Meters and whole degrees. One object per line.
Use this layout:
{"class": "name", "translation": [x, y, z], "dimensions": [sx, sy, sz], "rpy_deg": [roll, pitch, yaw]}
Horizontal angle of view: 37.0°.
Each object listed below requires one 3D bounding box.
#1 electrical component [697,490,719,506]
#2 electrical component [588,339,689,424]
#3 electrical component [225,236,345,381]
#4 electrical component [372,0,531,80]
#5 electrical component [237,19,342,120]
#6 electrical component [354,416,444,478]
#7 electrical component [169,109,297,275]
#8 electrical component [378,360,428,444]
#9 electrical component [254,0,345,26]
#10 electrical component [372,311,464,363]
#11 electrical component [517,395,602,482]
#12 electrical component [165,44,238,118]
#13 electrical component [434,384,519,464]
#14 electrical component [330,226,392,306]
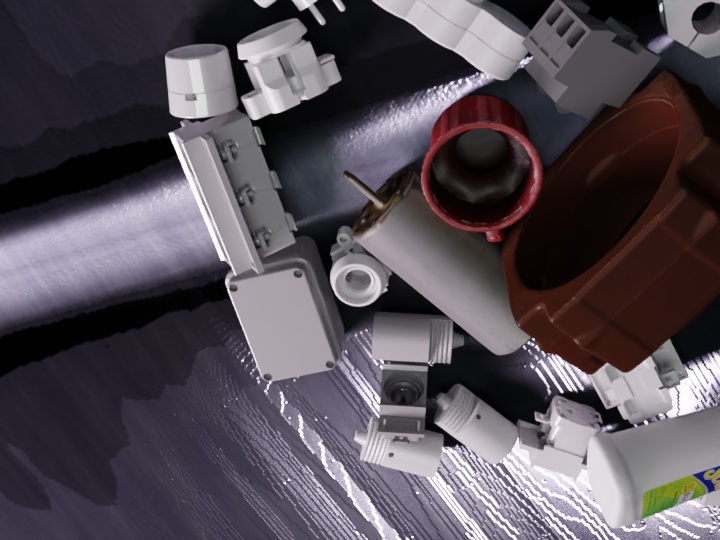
{"class": "electrical component", "translation": [0.316, 0.199, 1.015], "dimensions": [0.055, 0.045, 0.045], "rpy_deg": [1, 118, 4]}
{"class": "electrical component", "translation": [0.230, 0.070, 0.942], "dimensions": [0.079, 0.063, 0.121], "rpy_deg": [-25, 114, 17]}
{"class": "electrical component", "translation": [-0.065, 0.036, 0.953], "dimensions": [0.078, 0.057, 0.113], "rpy_deg": [-12, 117, 11]}
{"class": "electrical component", "translation": [0.076, -0.210, 0.810], "dimensions": [0.138, 0.052, 0.073], "rpy_deg": [30, 117, -11]}
{"class": "electrical component", "translation": [-0.061, -0.161, 0.844], "dimensions": [0.078, 0.058, 0.057], "rpy_deg": [-26, 111, -10]}
{"class": "electrical component", "translation": [0.035, 0.167, 1.023], "dimensions": [0.081, 0.043, 0.043], "rpy_deg": [15, 119, -3]}
{"class": "electrical component", "translation": [-0.103, -0.067, 0.894], "dimensions": [0.063, 0.079, 0.121], "rpy_deg": [-26, 117, -14]}
{"class": "electrical component", "translation": [0.039, 0.123, 0.986], "dimensions": [0.042, 0.081, 0.063], "rpy_deg": [4, 141, 3]}
{"class": "electrical component", "translation": [-0.043, -0.224, 0.816], "dimensions": [0.077, 0.043, 0.079], "rpy_deg": [-32, 108, 18]}
{"class": "electrical component", "translation": [0.052, 0.061, 0.964], "dimensions": [0.081, 0.043, 0.043], "rpy_deg": [3, 119, 3]}
{"class": "electrical component", "translation": [0.191, 0.155, 1.004], "dimensions": [0.081, 0.042, 0.063], "rpy_deg": [19, 116, -6]}
{"class": "electrical component", "translation": [-0.128, -0.152, 0.860], "dimensions": [0.055, 0.055, 0.047], "rpy_deg": [-2, 115, 6]}
{"class": "electrical component", "translation": [0.104, 0.141, 1.003], "dimensions": [0.081, 0.043, 0.043], "rpy_deg": [37, 115, -14]}
{"class": "electrical component", "translation": [0.000, 0.000, 0.929], "dimensions": [0.048, 0.055, 0.066], "rpy_deg": [-29, 112, 19]}
